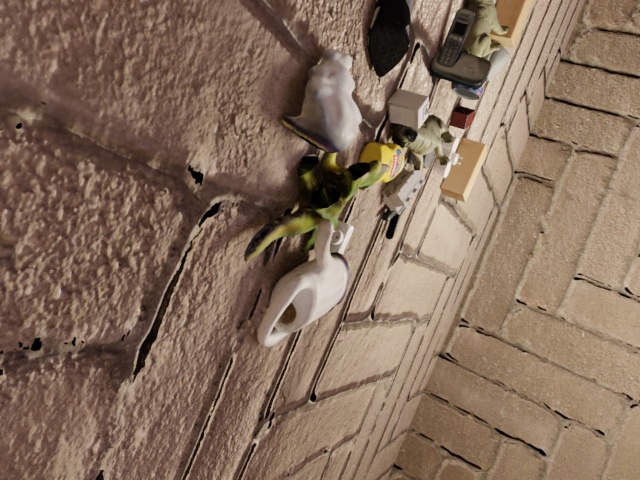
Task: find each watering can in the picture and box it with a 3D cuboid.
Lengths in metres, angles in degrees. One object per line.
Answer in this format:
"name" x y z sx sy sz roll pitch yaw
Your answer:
"watering can" -0.011 0.080 1.031 0.226 0.105 0.341 -23 149 -56

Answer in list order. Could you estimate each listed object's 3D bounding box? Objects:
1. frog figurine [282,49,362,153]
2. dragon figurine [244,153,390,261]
"frog figurine" 0.024 -0.232 0.871 0.136 0.124 0.159 27 98 -46
"dragon figurine" 0.003 -0.051 1.012 0.416 0.123 0.237 -44 156 -25
